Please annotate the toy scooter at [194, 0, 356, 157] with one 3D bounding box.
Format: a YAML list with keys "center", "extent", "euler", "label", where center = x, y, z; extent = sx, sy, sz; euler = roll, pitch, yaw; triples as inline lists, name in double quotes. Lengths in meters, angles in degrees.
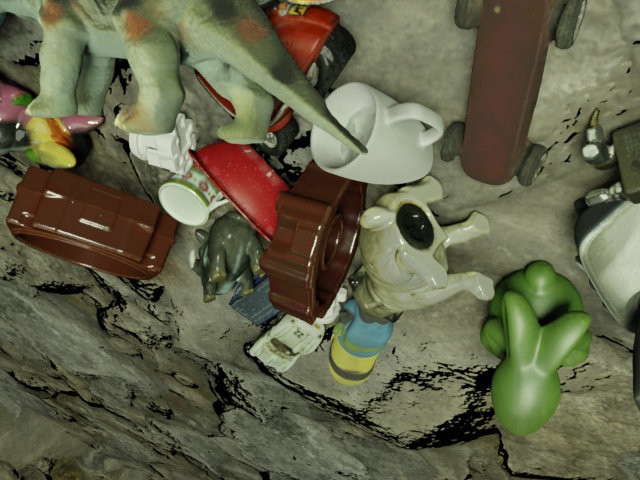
- center: [-0.057, -0.163, 0.505]
  extent: [0.135, 0.075, 0.184]
  euler: [36, 145, -9]
  label: "toy scooter"

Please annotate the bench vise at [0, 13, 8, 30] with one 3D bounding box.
- center: [-0.377, -0.253, 0.513]
  extent: [0.241, 0.129, 0.223]
  euler: [55, 154, 19]
  label: "bench vise"

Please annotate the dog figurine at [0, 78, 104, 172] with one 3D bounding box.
- center: [-0.390, -0.161, 0.665]
  extent: [0.219, 0.108, 0.191]
  euler: [15, 153, 8]
  label: "dog figurine"

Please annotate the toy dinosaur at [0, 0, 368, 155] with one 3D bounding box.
- center: [-0.142, -0.184, 0.432]
  extent: [0.405, 0.131, 0.192]
  euler: [10, 106, 14]
  label: "toy dinosaur"

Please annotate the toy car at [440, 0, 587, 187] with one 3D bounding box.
- center: [0.153, -0.126, 0.441]
  extent: [0.089, 0.053, 0.201]
  euler: [24, 146, 26]
  label: "toy car"

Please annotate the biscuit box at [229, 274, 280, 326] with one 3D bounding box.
- center: [-0.057, 0.055, 0.756]
  extent: [0.063, 0.059, 0.202]
  euler: [37, 140, -14]
  label: "biscuit box"

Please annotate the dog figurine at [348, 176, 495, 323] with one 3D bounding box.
- center: [0.069, 0.027, 0.593]
  extent: [0.172, 0.121, 0.190]
  euler: [33, 143, -23]
  label: "dog figurine"

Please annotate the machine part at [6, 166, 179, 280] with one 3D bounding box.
- center: [-0.310, -0.013, 0.739]
  extent: [0.201, 0.087, 0.201]
  euler: [21, 164, -21]
  label: "machine part"

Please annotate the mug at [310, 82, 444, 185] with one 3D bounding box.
- center: [0.065, -0.094, 0.494]
  extent: [0.110, 0.081, 0.107]
  euler: [-20, 157, 41]
  label: "mug"

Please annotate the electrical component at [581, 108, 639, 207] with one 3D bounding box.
- center: [0.262, -0.074, 0.430]
  extent: [0.045, 0.078, 0.102]
  euler: [25, 155, -38]
  label: "electrical component"

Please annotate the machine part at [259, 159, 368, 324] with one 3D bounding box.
- center: [-0.001, -0.002, 0.578]
  extent: [0.056, 0.179, 0.179]
  euler: [18, 141, 17]
  label: "machine part"

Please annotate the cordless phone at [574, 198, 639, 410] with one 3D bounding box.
- center: [0.273, 0.051, 0.466]
  extent: [0.089, 0.184, 0.146]
  euler: [-14, 127, 45]
  label: "cordless phone"

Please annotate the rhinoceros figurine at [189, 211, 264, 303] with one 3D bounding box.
- center: [-0.131, 0.023, 0.713]
  extent: [0.190, 0.073, 0.112]
  euler: [-43, 62, 63]
  label: "rhinoceros figurine"

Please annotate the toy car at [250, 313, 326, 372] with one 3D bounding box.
- center: [-0.057, 0.168, 0.884]
  extent: [0.073, 0.056, 0.201]
  euler: [33, 141, -8]
  label: "toy car"

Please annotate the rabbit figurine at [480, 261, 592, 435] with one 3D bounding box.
- center: [0.235, 0.118, 0.572]
  extent: [0.121, 0.170, 0.158]
  euler: [13, 140, 16]
  label: "rabbit figurine"

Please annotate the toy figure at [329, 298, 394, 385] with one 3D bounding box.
- center: [0.055, 0.139, 0.763]
  extent: [0.082, 0.089, 0.180]
  euler: [28, 144, 8]
  label: "toy figure"
